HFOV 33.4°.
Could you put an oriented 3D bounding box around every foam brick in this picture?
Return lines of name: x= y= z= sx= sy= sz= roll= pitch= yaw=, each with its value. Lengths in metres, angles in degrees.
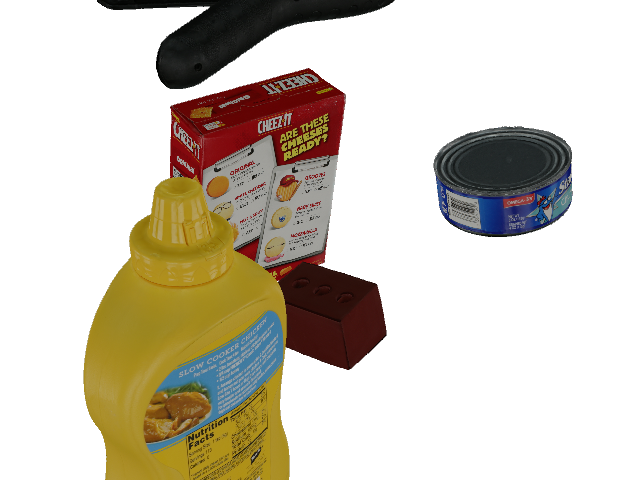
foam brick: x=0.004 y=0.059 z=0.848 sx=0.078 sy=0.051 sz=0.052 roll=16 pitch=40 yaw=34

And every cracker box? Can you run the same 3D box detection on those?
cracker box: x=-0.068 y=-0.051 z=1.070 sx=0.163 sy=0.214 sz=0.072 roll=-21 pitch=45 yaw=-31

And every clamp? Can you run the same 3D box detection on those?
clamp: x=-0.020 y=-0.119 z=0.513 sx=0.171 sy=0.039 sz=0.120 roll=-16 pitch=44 yaw=-9

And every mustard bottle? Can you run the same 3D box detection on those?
mustard bottle: x=-0.055 y=0.060 z=0.457 sx=0.058 sy=0.192 sz=0.096 roll=28 pitch=42 yaw=35

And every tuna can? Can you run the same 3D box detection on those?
tuna can: x=0.116 y=-0.038 z=0.674 sx=0.086 sy=0.034 sz=0.086 roll=-8 pitch=32 yaw=5
